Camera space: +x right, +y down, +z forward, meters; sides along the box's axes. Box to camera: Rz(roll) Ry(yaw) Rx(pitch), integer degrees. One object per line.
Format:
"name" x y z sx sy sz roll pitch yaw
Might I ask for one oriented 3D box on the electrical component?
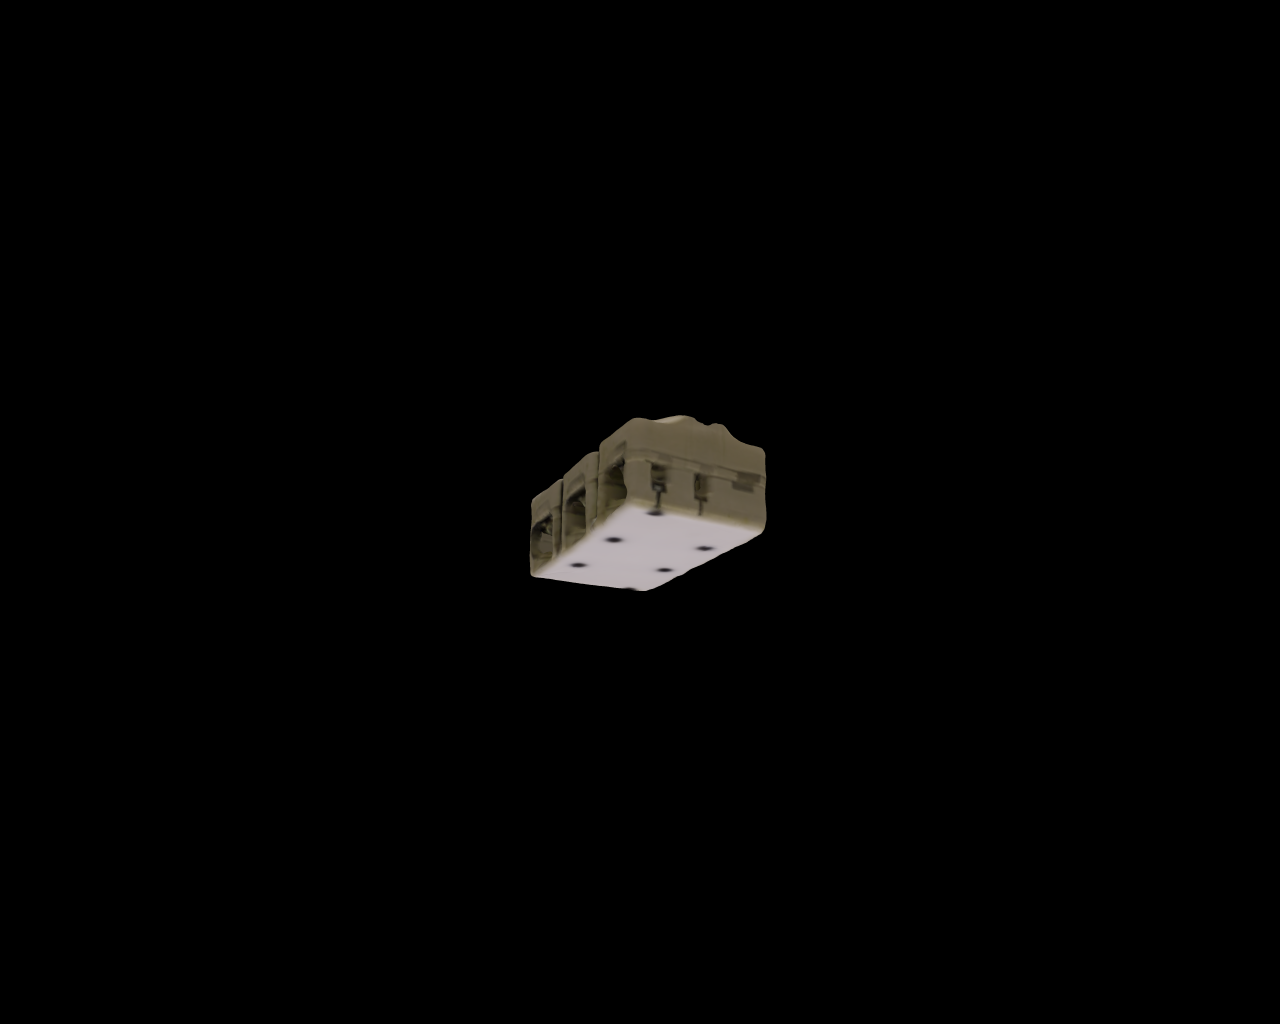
"electrical component" 0.001 -0.003 0.650 0.089 0.062 0.150 10 -22 -26
